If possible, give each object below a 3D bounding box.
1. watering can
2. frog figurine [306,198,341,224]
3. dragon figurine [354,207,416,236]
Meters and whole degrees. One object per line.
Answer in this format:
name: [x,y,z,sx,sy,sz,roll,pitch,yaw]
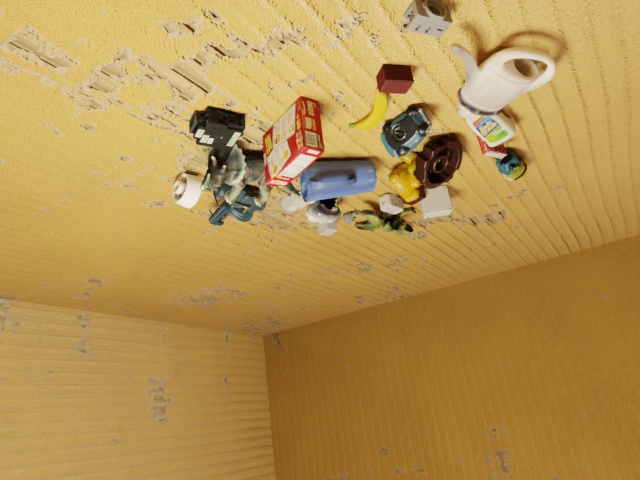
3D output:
watering can: [0.427,-0.413,1.307,0.348,0.106,0.220,0,158,-22]
frog figurine: [0.006,-0.098,1.946,0.138,0.124,0.156,-17,153,-33]
dragon figurine: [0.245,-0.068,2.146,0.409,0.124,0.240,9,161,-35]
